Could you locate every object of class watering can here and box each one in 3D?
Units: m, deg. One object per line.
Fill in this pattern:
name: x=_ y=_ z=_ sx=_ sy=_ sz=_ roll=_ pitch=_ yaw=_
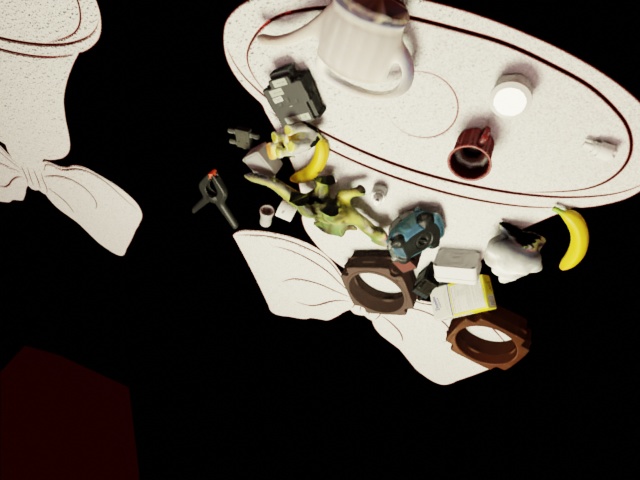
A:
watering can: x=0.039 y=-0.411 z=1.038 sx=0.348 sy=0.106 sz=0.219 roll=26 pitch=138 yaw=4

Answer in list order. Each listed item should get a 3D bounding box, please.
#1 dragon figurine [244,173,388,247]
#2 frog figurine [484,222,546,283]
dragon figurine: x=0.004 y=-0.070 z=1.387 sx=0.412 sy=0.124 sz=0.238 roll=19 pitch=155 yaw=18
frog figurine: x=0.463 y=0.054 z=1.250 sx=0.137 sy=0.125 sz=0.156 roll=9 pitch=126 yaw=-5
